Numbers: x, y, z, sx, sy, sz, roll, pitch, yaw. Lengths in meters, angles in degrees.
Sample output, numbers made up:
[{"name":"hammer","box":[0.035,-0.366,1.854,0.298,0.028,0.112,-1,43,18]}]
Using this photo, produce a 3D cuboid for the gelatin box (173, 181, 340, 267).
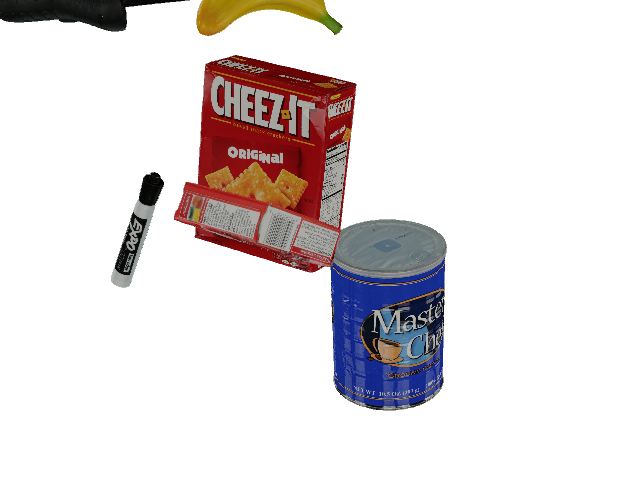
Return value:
[{"name":"gelatin box","box":[-0.040,-0.010,0.708,0.073,0.030,0.089,16,-1,35]}]

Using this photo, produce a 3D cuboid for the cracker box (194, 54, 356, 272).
[{"name":"cracker box","box":[-0.056,-0.087,1.212,0.164,0.214,0.072,17,26,25]}]

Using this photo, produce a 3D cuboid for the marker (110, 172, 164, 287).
[{"name":"marker","box":[-0.164,-0.009,0.958,0.020,0.121,0.020,17,31,-11]}]

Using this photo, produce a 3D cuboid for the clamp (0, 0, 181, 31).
[{"name":"clamp","box":[-0.178,-0.188,0.813,0.172,0.039,0.120,13,24,30]}]

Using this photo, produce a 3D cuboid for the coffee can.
[{"name":"coffee can","box":[0.060,0.065,0.957,0.103,0.140,0.103,-2,26,1]}]

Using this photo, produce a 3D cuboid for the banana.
[{"name":"banana","box":[-0.055,-0.232,1.035,0.197,0.070,0.037,-14,-31,-46]}]
